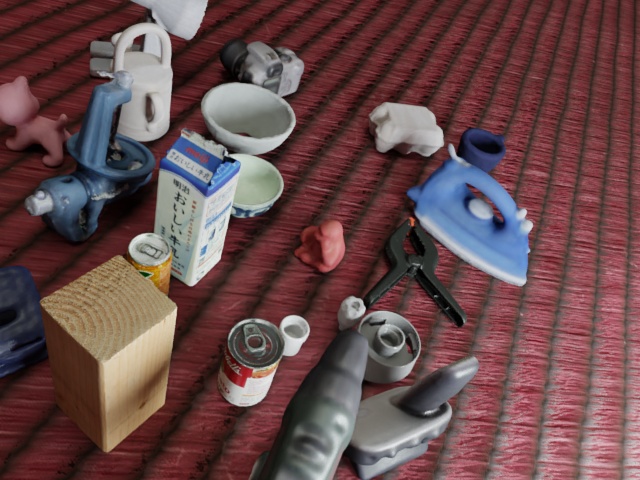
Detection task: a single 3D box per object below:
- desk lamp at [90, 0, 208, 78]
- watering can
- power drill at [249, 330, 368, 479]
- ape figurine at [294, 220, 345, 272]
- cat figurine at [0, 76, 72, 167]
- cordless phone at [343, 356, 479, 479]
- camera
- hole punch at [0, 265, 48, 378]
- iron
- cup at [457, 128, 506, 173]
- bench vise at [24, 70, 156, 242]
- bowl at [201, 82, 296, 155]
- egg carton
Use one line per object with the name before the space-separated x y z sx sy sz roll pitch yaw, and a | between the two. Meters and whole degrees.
desk lamp | -0.314 -0.402 1.047 0.204 0.213 0.117 -1 50 -21
watering can | -0.301 -0.274 0.948 0.172 0.194 0.101 36 47 13
power drill | -0.024 0.226 0.585 0.075 0.208 0.230 24 46 3
ape figurine | 0.008 0.003 0.881 0.076 0.092 0.077 0 49 -20
cat figurine | -0.442 -0.189 0.873 0.128 0.117 0.067 21 45 -1
cordless phone | 0.099 0.194 0.675 0.148 0.185 0.094 -16 56 -31
camera | -0.124 -0.357 1.155 0.136 0.101 0.143 43 49 19
hole punch | -0.369 0.096 0.659 0.109 0.091 0.101 -24 61 -35
iron | 0.283 -0.048 0.994 0.257 0.141 0.119 42 49 19
cup | 0.316 -0.165 1.145 0.118 0.095 0.091 -26 62 -36
bench vise | -0.300 -0.110 0.782 0.121 0.219 0.207 19 46 -3
bowl | -0.132 -0.206 1.032 0.167 0.074 0.167 10 47 -11
egg carton | 0.174 -0.224 1.165 0.150 0.069 0.107 1 49 -19
